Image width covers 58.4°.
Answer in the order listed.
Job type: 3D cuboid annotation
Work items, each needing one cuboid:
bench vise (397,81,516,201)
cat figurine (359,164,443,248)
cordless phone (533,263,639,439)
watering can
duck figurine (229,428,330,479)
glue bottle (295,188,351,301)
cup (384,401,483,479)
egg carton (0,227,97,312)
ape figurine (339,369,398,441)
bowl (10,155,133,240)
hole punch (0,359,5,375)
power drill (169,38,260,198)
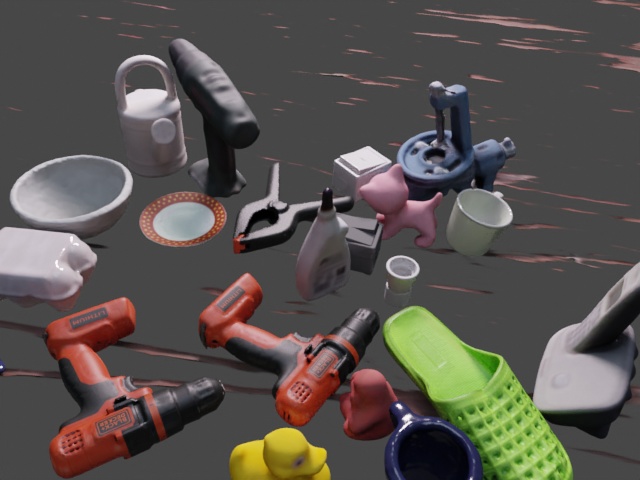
[{"bbox_3d":[0.213,-0.159,0.911,0.208,0.220,0.121,-23,49,-27],"label":"bench vise"},{"bbox_3d":[0.122,-0.058,0.867,0.127,0.118,0.067,9,42,5],"label":"cat figurine"},{"bbox_3d":[0.315,0.118,0.639,0.094,0.185,0.148,19,44,16],"label":"cordless phone"},{"bbox_3d":[-0.274,-0.205,0.938,0.172,0.194,0.101,32,49,27],"label":"watering can"},{"bbox_3d":[-0.040,0.219,0.570,0.104,0.086,0.077,10,42,6],"label":"duck figurine"},{"bbox_3d":[0.007,0.003,0.749,0.078,0.173,0.037,-22,48,-26],"label":"glue bottle"},{"bbox_3d":[0.097,0.228,0.566,0.092,0.095,0.117,-16,46,-21],"label":"cup"},{"bbox_3d":[-0.378,0.039,0.753,0.150,0.069,0.107,5,42,1],"label":"egg carton"},{"bbox_3d":[0.053,0.173,0.625,0.076,0.092,0.078,22,45,19],"label":"ape figurine"},{"bbox_3d":[-0.360,-0.051,0.851,0.167,0.075,0.167,3,42,-2],"label":"bowl"},{"bbox_3d":[-0.428,0.120,0.644,0.108,0.091,0.101,32,49,27],"label":"hole punch"},{"bbox_3d":[-0.173,-0.183,0.913,0.076,0.208,0.228,-24,49,-28],"label":"power drill"}]
